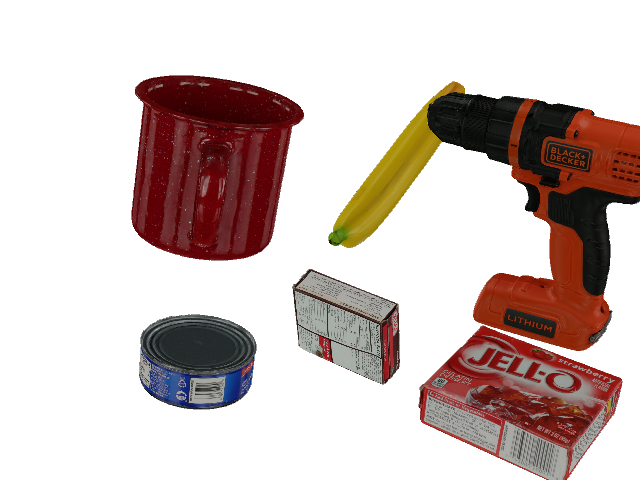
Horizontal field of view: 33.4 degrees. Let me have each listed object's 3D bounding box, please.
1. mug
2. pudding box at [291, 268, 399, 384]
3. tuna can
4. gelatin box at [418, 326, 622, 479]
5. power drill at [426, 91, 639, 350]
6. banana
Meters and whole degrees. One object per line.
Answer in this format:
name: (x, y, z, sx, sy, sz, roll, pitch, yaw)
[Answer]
mug: (-0.060, -0.036, 0.587, 0.093, 0.081, 0.117, 7, 22, -10)
pudding box: (0.027, 0.089, 1.108, 0.114, 0.090, 0.039, 20, 44, 27)
tuna can: (-0.091, 0.090, 0.793, 0.086, 0.034, 0.086, 6, 23, -3)
gelatin box: (0.110, 0.087, 0.589, 0.089, 0.030, 0.073, 21, 35, 29)
power drill: (0.163, -0.017, 0.822, 0.185, 0.188, 0.057, 17, 34, 26)
banana: (0.069, -0.060, 0.979, 0.037, 0.197, 0.070, 38, -15, -5)
